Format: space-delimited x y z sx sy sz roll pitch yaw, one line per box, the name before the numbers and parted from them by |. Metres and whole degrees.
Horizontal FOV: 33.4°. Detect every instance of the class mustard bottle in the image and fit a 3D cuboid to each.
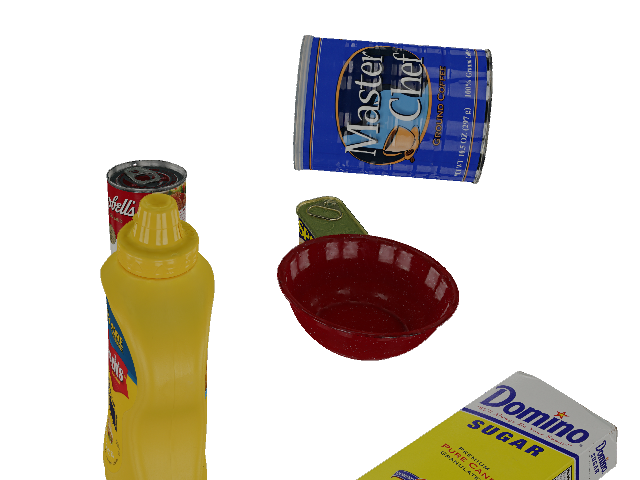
mustard bottle | -0.088 0.060 0.577 0.058 0.192 0.096 -4 35 -16

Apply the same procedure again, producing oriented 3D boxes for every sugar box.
sugar box | 0.110 0.162 0.730 0.176 0.048 0.093 -31 39 -26

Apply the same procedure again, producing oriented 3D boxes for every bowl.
bowl | 0.039 0.058 0.950 0.162 0.055 0.162 5 31 -3

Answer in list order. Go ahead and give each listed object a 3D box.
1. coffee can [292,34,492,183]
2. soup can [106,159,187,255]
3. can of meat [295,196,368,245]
coffee can | 0.053 -0.099 0.812 0.140 0.103 0.103 5 0 2
soup can | -0.149 -0.011 0.926 0.068 0.102 0.068 2 25 -1
can of meat | 0.012 0.013 1.213 0.057 0.084 0.102 -15 39 -19
